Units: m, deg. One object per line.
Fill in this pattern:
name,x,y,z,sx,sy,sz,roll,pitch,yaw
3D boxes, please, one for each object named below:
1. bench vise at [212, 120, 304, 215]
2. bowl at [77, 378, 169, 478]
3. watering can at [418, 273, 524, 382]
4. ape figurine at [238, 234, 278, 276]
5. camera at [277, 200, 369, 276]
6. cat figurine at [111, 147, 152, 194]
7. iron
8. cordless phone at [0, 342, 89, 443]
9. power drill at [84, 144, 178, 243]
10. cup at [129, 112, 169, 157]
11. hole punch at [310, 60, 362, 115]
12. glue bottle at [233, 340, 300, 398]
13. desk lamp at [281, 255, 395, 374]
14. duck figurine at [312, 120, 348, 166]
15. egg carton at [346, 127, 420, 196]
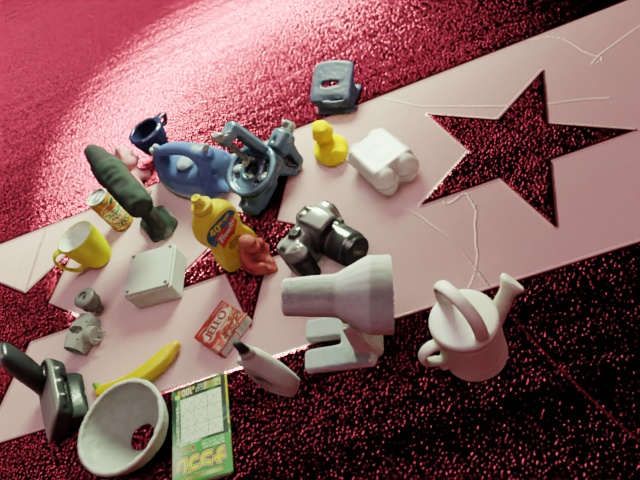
bench vise,-0.138,-0.187,1.193,0.121,0.220,0.207,3,57,27
bowl,-0.324,0.330,0.987,0.167,0.075,0.167,-12,51,16
watering can,0.213,0.115,0.824,0.100,0.195,0.173,24,68,36
ape figurine,-0.129,0.024,1.116,0.076,0.092,0.078,0,56,25
camera,0.010,0.004,1.062,0.136,0.101,0.143,29,71,37
cat figurine,-0.473,-0.173,1.403,0.067,0.118,0.127,-24,49,7
iron,-0.312,-0.177,1.316,0.257,0.142,0.119,7,59,29
cordless phone,-0.520,0.273,1.045,0.094,0.186,0.147,-37,49,-5
power drill,-0.411,-0.096,1.256,0.076,0.209,0.228,-43,50,-10
cup,-0.412,-0.258,1.453,0.091,0.095,0.118,20,65,34
hole punch,0.034,-0.352,1.324,0.108,0.091,0.101,3,57,26
glue bottle,-0.096,0.200,0.915,0.077,0.174,0.037,6,59,28
desk lamp,0.039,0.117,0.889,0.203,0.214,0.118,-12,51,16
duck figurine,0.013,-0.217,1.235,0.077,0.086,0.104,-30,49,1
egg carton,0.127,-0.159,1.152,0.107,0.070,0.150,-37,49,-5
